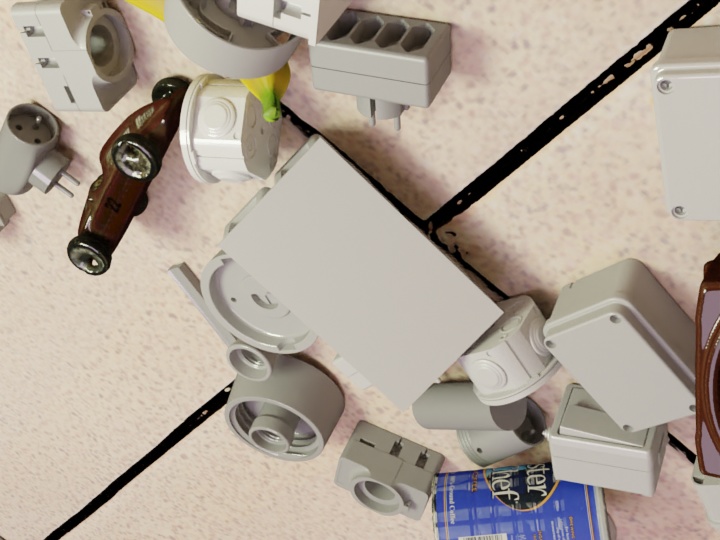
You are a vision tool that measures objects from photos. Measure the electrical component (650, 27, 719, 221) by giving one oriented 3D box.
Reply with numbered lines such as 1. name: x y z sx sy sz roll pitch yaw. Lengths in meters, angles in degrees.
1. electrical component: 0.234 -0.085 0.632 0.109 0.056 0.108 3 131 27

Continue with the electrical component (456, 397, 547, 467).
1. electrical component: 0.117 0.142 0.924 0.043 0.043 0.081 42 137 -12

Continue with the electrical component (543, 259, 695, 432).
1. electrical component: 0.198 0.058 0.788 0.113 0.057 0.078 46 136 -16

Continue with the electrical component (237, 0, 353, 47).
1. electrical component: -0.024 -0.237 0.597 0.060 0.105 0.186 20 137 11

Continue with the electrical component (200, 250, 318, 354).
1. electrical component: -0.070 0.010 0.891 0.108 0.060 0.108 16 136 16

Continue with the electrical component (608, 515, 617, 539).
1. electrical component: 0.183 0.251 0.993 0.099 0.064 0.099 16 150 10

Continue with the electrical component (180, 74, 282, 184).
1. electrical component: -0.094 -0.102 0.785 0.051 0.080 0.080 5 132 19

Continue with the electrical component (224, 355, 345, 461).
1. electrical component: -0.075 0.136 1.005 0.108 0.060 0.108 13 140 12

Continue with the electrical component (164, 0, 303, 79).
1. electrical component: -0.078 -0.176 0.695 0.099 0.099 0.064 32 144 -2

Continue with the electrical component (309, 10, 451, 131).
1. electrical component: 0.015 -0.127 0.723 0.083 0.047 0.075 13 135 19

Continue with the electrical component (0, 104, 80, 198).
1. electrical component: -0.276 -0.092 0.923 0.079 0.043 0.077 37 137 -7

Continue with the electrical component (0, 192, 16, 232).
1. electrical component: -0.373 -0.047 1.011 0.078 0.057 0.058 3 131 27

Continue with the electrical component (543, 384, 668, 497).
1. electrical component: 0.192 0.131 0.857 0.096 0.061 0.061 6 132 25

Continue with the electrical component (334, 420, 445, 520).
1. electrical component: 0.026 0.192 1.014 0.089 0.055 0.050 22 137 10

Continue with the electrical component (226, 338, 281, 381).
1. electrical component: -0.087 0.064 0.957 0.045 0.055 0.045 16 136 16

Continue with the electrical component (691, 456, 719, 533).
1. electrical component: 0.313 0.151 0.796 0.113 0.078 0.057 -11 121 36

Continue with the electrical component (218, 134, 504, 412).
1. electrical component: 0.000 0.000 0.802 0.186 0.060 0.105 43 97 -13

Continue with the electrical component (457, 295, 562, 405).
1. electrical component: 0.114 0.061 0.823 0.080 0.080 0.051 -20 113 41

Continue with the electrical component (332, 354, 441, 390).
1. electrical component: 0.035 0.073 0.901 0.076 0.047 0.083 43 136 -13

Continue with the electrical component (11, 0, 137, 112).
1. electrical component: -0.210 -0.168 0.808 0.056 0.050 0.089 5 132 26
